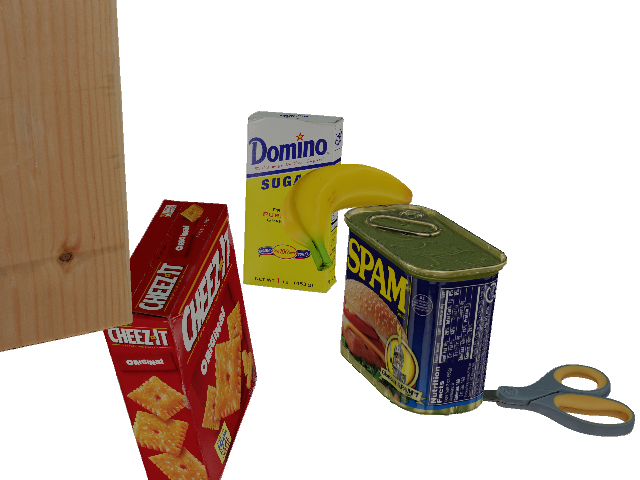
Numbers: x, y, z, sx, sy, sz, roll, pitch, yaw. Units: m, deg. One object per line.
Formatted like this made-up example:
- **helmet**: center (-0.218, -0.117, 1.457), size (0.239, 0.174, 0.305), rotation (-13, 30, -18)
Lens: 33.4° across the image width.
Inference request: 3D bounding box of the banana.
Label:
- **banana**: center (0.016, -0.030, 0.859), size (0.037, 0.069, 0.197), rotation (-34, 1, 31)

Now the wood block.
- **wood block**: center (-0.168, -0.053, 0.611), size (0.090, 0.206, 0.090), rotation (-11, 26, -27)

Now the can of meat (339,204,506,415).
- **can of meat**: center (0.051, 0.036, 0.576), size (0.057, 0.084, 0.102), rotation (-6, 22, -24)

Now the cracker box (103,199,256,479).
- **cracker box**: center (-0.118, 0.096, 0.961), size (0.072, 0.214, 0.164), rotation (3, 37, 13)

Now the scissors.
- **scissors**: center (0.173, 0.127, 0.934), size (0.202, 0.016, 0.096), rotation (12, 29, 8)

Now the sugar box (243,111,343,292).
- **sugar box**: center (-0.029, -0.040, 1.086), size (0.093, 0.176, 0.048), rotation (5, 16, 13)
